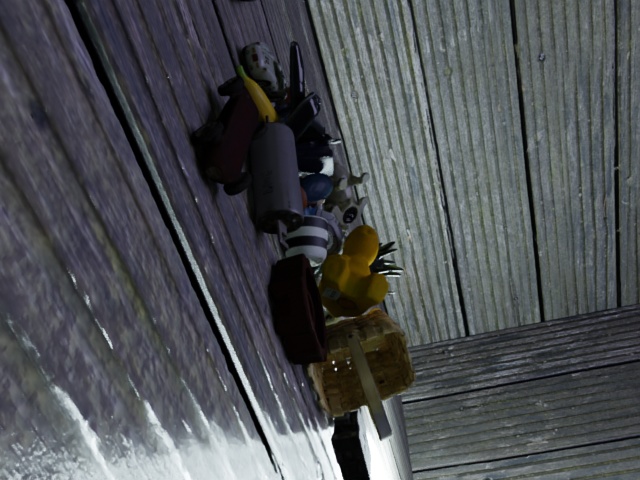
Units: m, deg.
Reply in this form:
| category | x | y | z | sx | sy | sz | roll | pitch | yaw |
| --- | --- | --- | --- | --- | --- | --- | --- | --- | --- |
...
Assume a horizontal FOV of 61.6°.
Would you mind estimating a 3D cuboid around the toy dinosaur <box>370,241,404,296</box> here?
| category | x | y | z | sx | sy | sz | roll | pitch | yaw |
| --- | --- | --- | --- | --- | --- | --- | --- | --- | --- |
| toy dinosaur | 0.122 | 0.072 | 1.470 | 0.471 | 0.199 | 0.105 | -83 | 156 | -71 |

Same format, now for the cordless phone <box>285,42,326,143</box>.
| category | x | y | z | sx | sy | sz | roll | pitch | yaw |
| --- | --- | --- | --- | --- | --- | --- | --- | --- | --- |
| cordless phone | -0.040 | -0.287 | 1.035 | 0.147 | 0.089 | 0.184 | -85 | 171 | -73 |

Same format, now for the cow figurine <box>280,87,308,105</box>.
| category | x | y | z | sx | sy | sz | roll | pitch | yaw |
| --- | --- | --- | --- | --- | --- | --- | --- | --- | --- |
| cow figurine | -0.046 | -0.268 | 1.270 | 0.127 | 0.086 | 0.194 | -2 | 79 | -75 |

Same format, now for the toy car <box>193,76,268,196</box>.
| category | x | y | z | sx | sy | sz | roll | pitch | yaw |
| --- | --- | --- | --- | --- | --- | --- | --- | --- | --- |
| toy car | -0.116 | -0.140 | 0.699 | 0.202 | 0.053 | 0.089 | -86 | 152 | -50 |

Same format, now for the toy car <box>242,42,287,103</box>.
| category | x | y | z | sx | sy | sz | roll | pitch | yaw |
| --- | --- | --- | --- | --- | --- | --- | --- | --- | --- |
| toy car | -0.102 | -0.323 | 1.049 | 0.201 | 0.056 | 0.073 | -3 | 80 | -81 |

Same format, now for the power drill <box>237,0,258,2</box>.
| category | x | y | z | sx | sy | sz | roll | pitch | yaw |
| --- | --- | --- | --- | --- | --- | --- | --- | --- | --- |
| power drill | -0.155 | -0.563 | 1.027 | 0.232 | 0.086 | 0.207 | -86 | 169 | -54 |

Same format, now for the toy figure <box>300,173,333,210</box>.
| category | x | y | z | sx | sy | sz | roll | pitch | yaw |
| --- | --- | --- | --- | --- | --- | --- | --- | --- | --- |
| toy figure | -0.035 | -0.084 | 1.018 | 0.154 | 0.064 | 0.057 | -30 | 148 | -44 |

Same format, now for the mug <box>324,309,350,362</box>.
| category | x | y | z | sx | sy | sz | roll | pitch | yaw |
| --- | --- | --- | --- | --- | --- | --- | --- | --- | --- |
| mug | 0.038 | 0.190 | 1.156 | 0.107 | 0.081 | 0.110 | 64 | -6 | -32 |

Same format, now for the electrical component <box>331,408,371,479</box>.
| category | x | y | z | sx | sy | sz | roll | pitch | yaw |
| --- | --- | --- | --- | --- | --- | --- | --- | --- | --- |
| electrical component | 0.061 | 0.393 | 1.055 | 0.115 | 0.058 | 0.134 | -61 | 137 | -80 |

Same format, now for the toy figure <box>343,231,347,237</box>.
| category | x | y | z | sx | sy | sz | roll | pitch | yaw |
| --- | --- | --- | --- | --- | --- | --- | --- | --- | --- |
| toy figure | 0.046 | 0.032 | 1.386 | 0.180 | 0.089 | 0.082 | -80 | 151 | -64 |

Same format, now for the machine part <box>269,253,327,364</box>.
| category | x | y | z | sx | sy | sz | roll | pitch | yaw |
| --- | --- | --- | --- | --- | --- | --- | --- | --- | --- |
| machine part | -0.031 | 0.113 | 0.871 | 0.179 | 0.056 | 0.179 | -13 | 91 | -83 |

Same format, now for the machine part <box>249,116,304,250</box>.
| category | x | y | z | sx | sy | sz | roll | pitch | yaw |
| --- | --- | --- | --- | --- | --- | --- | --- | --- | --- |
| machine part | -0.071 | -0.098 | 0.852 | 0.079 | 0.079 | 0.243 | 62 | 19 | -61 |

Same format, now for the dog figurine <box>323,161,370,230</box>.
| category | x | y | z | sx | sy | sz | roll | pitch | yaw |
| --- | --- | --- | --- | --- | --- | --- | --- | --- | --- |
| dog figurine | 0.020 | -0.133 | 1.369 | 0.191 | 0.121 | 0.172 | 35 | -62 | 41 |

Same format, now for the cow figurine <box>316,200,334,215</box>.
| category | x | y | z | sx | sy | sz | roll | pitch | yaw |
| --- | --- | --- | --- | --- | --- | --- | --- | --- | --- |
| cow figurine | -0.002 | -0.020 | 1.221 | 0.167 | 0.068 | 0.098 | 57 | 27 | -59 |

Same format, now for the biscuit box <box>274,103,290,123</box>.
| category | x | y | z | sx | sy | sz | roll | pitch | yaw |
| --- | --- | --- | --- | --- | --- | --- | --- | --- | --- |
| biscuit box | -0.050 | -0.202 | 1.193 | 0.059 | 0.063 | 0.202 | -87 | 162 | -60 |

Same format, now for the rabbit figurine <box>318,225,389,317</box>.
| category | x | y | z | sx | sy | sz | roll | pitch | yaw |
| --- | --- | --- | --- | --- | --- | --- | --- | --- | --- |
| rabbit figurine | 0.070 | 0.057 | 1.010 | 0.162 | 0.122 | 0.173 | 97 | 8 | -58 |

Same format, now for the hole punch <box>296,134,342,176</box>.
| category | x | y | z | sx | sy | sz | roll | pitch | yaw |
| --- | --- | --- | --- | --- | --- | --- | --- | --- | --- |
| hole punch | -0.027 | -0.161 | 1.076 | 0.116 | 0.142 | 0.092 | -96 | -179 | -77 |

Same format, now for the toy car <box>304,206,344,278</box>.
| category | x | y | z | sx | sy | sz | roll | pitch | yaw |
| --- | --- | --- | --- | --- | --- | --- | --- | --- | --- |
| toy car | -0.002 | -0.003 | 1.083 | 0.109 | 0.103 | 0.161 | -66 | 145 | -77 |
